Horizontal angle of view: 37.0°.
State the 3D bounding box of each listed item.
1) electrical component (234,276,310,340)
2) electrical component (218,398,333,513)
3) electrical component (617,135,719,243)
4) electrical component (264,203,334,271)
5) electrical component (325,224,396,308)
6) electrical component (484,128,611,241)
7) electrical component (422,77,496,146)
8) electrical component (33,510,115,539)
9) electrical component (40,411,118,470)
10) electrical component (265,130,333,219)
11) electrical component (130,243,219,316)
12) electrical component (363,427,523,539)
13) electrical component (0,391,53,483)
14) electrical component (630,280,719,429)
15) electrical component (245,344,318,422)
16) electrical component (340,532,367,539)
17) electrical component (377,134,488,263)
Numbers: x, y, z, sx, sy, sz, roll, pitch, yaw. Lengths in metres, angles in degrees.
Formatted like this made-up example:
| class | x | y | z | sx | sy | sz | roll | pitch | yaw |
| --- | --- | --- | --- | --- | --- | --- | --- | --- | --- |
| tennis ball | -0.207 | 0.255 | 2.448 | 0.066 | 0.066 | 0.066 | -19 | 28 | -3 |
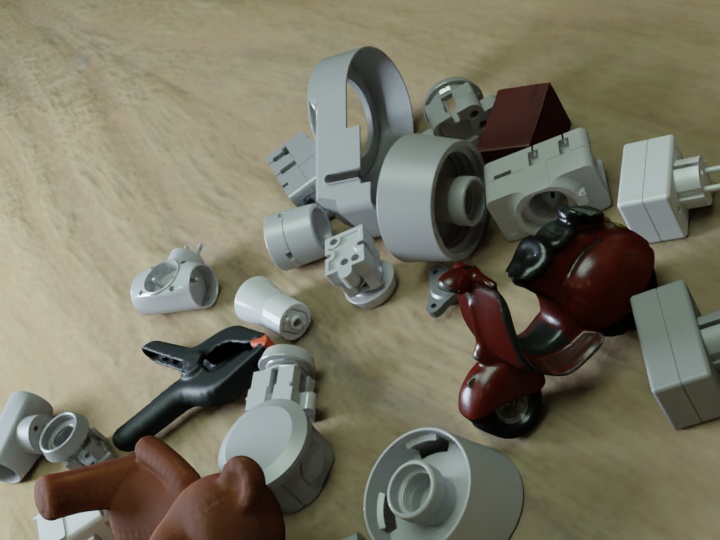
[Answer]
| class | x | y | z | sx | sy | sz | roll | pitch | yaw |
| --- | --- | --- | --- | --- | --- | --- | --- | --- | --- |
| electrical component | -0.075 | 0.036 | 0.953 | 0.065 | 0.044 | 0.044 | 25 | 69 | 44 |
| electrical component | -0.064 | 0.144 | 0.827 | 0.080 | 0.051 | 0.080 | -22 | 41 | 20 |
| electrical component | 0.238 | -0.063 | 0.799 | 0.077 | 0.047 | 0.065 | -10 | 46 | 31 |
| electrical component | -0.055 | -0.032 | 0.994 | 0.047 | 0.055 | 0.055 | -17 | 43 | 20 |
| electrical component | 0.000 | 0.000 | 0.916 | 0.048 | 0.055 | 0.066 | -23 | 41 | 18 |
| electrical component | 0.151 | -0.065 | 0.867 | 0.089 | 0.050 | 0.055 | -20 | 41 | 22 |
| electrical component | 0.090 | -0.140 | 0.984 | 0.078 | 0.058 | 0.057 | -29 | 42 | 13 |
| electrical component | -0.232 | 0.216 | 0.895 | 0.064 | 0.042 | 0.081 | -33 | 39 | 0 |
| electrical component | -0.250 | 0.158 | 0.955 | 0.048 | 0.055 | 0.066 | -44 | 39 | -7 |
| electrical component | -0.046 | -0.091 | 1.048 | 0.056 | 0.050 | 0.089 | -36 | 38 | 3 |
| electrical component | -0.177 | 0.005 | 1.059 | 0.077 | 0.044 | 0.079 | -8 | 48 | 32 |
| electrical component | 0.054 | 0.157 | 0.731 | 0.099 | 0.064 | 0.099 | -25 | 49 | 32 |
| electrical component | -0.312 | 0.156 | 1.015 | 0.079 | 0.044 | 0.077 | -10 | 46 | 31 |
| electrical component | 0.225 | 0.048 | 0.698 | 0.076 | 0.047 | 0.083 | -21 | 41 | 20 |
| electrical component | -0.062 | 0.095 | 0.880 | 0.066 | 0.048 | 0.055 | -13 | 52 | 28 |
| electrical component | -0.002 | 0.224 | 0.698 | 0.056 | 0.050 | 0.089 | -27 | 39 | 14 |
| electrical component | 0.068 | -0.058 | 0.883 | 0.060 | 0.108 | 0.108 | 6 | 55 | 34 |
